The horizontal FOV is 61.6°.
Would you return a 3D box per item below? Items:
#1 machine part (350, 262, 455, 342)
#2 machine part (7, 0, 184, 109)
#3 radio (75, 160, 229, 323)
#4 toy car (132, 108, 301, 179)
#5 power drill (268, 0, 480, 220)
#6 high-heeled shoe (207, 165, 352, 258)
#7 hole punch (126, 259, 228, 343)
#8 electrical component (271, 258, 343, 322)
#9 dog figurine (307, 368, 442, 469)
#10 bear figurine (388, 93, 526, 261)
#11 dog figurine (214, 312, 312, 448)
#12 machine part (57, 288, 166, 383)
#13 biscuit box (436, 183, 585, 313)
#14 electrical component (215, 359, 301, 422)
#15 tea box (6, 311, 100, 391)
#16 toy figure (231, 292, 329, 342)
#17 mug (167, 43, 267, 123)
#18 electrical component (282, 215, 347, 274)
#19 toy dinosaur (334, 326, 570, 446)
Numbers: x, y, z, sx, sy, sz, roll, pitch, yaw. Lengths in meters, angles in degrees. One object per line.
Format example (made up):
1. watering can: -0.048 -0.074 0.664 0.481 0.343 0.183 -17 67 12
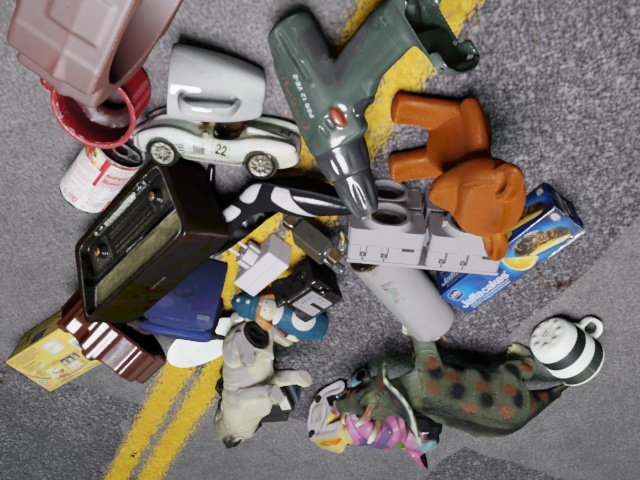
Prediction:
1. machine part: 0.121 0.069 0.772 0.079 0.079 0.243 -28 121 24
2. machine part: -0.180 -0.236 0.485 0.087 0.201 0.201 33 124 -15
3. radio: -0.230 0.003 0.705 0.229 0.131 0.073 -37 151 26
4. toy car: -0.123 -0.122 0.649 0.202 0.073 0.056 8 129 -1
5. power drill: 0.055 -0.151 0.550 0.207 0.086 0.232 -26 96 51
6. high-heeled shoe: -0.071 -0.014 0.698 0.249 0.086 0.145 14 110 24
7. hole punch: -0.199 0.084 0.796 0.142 0.116 0.092 13 120 -5
8. electrical component: -0.009 0.082 0.787 0.075 0.048 0.119 -32 139 15
9. dog figurine: 0.108 0.341 0.970 0.191 0.108 0.219 -35 120 27
10. bear figurine: 0.143 -0.073 0.587 0.132 0.196 0.120 1 131 5
11. dog figurine: -0.132 0.225 0.864 0.190 0.172 0.121 -41 155 31
12. machine part: -0.315 0.144 0.819 0.056 0.179 0.179 -48 117 -8
13. biscuit box: 0.250 0.017 0.731 0.059 0.063 0.202 32 123 -18
14. electrical component: -0.106 0.273 0.966 0.134 0.058 0.114 -7 129 10
15. tea box: -0.435 0.181 0.916 0.170 0.068 0.098 -27 120 25
16. toy figure: -0.061 0.112 0.827 0.154 0.064 0.058 22 131 -25
17. mug: -0.114 -0.167 0.599 0.107 0.110 0.080 3 123 -14
18. electrical component: -0.003 -0.003 0.733 0.102 0.045 0.078 37 170 16
19. toy dinosaur: 0.230 0.240 0.825 0.405 0.192 0.131 9 130 0
